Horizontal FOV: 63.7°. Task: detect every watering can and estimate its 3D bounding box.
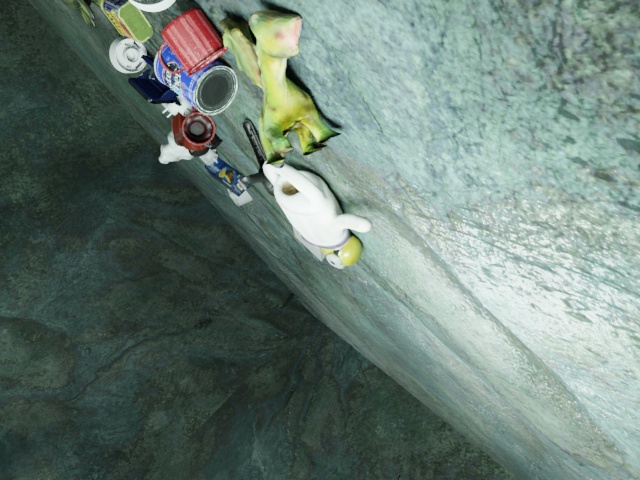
[{"bbox_3d":[0.003,-0.054,1.068,0.352,0.105,0.220,38,168,39],"label":"watering can"}]

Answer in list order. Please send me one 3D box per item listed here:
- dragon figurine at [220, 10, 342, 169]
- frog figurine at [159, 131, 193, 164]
[{"bbox_3d":[-0.085,-0.240,0.824,0.242,0.123,0.409,65,164,-6],"label":"dragon figurine"},{"bbox_3d":[-0.497,-0.325,1.811,0.124,0.161,0.135,39,167,19],"label":"frog figurine"}]
